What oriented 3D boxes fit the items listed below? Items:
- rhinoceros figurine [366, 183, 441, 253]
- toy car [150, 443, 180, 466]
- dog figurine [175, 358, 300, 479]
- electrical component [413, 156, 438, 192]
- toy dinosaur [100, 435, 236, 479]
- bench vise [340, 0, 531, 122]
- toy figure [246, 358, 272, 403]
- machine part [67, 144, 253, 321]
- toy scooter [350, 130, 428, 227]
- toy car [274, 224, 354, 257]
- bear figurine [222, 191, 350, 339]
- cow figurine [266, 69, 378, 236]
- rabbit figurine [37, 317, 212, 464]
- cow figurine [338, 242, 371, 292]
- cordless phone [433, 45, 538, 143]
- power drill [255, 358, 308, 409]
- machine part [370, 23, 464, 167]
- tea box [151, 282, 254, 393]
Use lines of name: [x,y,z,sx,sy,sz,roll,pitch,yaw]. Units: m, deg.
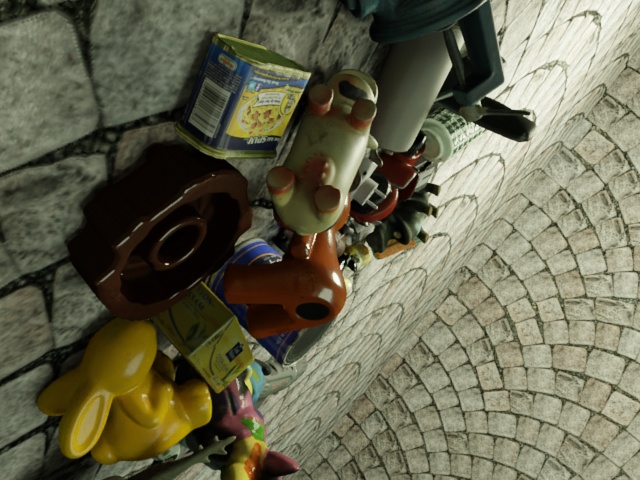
rhinoceros figurine: [0.151,-0.045,0.982,0.190,0.112,0.073,-48,148,-40]
toy car: [-0.240,0.269,0.752,0.056,0.074,0.201,-39,158,-25]
dog figurine: [-0.112,0.245,0.706,0.108,0.219,0.191,-7,97,-29]
electrical component: [0.176,-0.127,0.963,0.119,0.048,0.074,-28,152,-42]
toy dinosaur: [-0.275,0.349,0.665,0.198,0.105,0.471,-9,155,-50]
bench vise: [0.136,-0.232,0.514,0.224,0.129,0.240,-37,123,-13]
toy figure: [-0.151,0.248,0.899,0.180,0.089,0.082,-22,119,-70]
machine part: [-0.141,-0.006,0.497,0.179,0.056,0.179,-42,160,-19]
toy scooter: [0.105,-0.084,0.855,0.184,0.075,0.135,-48,162,-19]
toy car: [-0.002,-0.002,0.806,0.089,0.053,0.202,-48,162,3]
bear figurine: [-0.028,-0.002,0.611,0.132,0.196,0.120,-9,145,8]
cow figurine: [0.012,-0.093,0.546,0.127,0.085,0.195,103,7,-67]
rabbit figurine: [-0.217,0.155,0.588,0.162,0.122,0.173,-24,135,-32]
cow figurine: [0.019,0.054,0.935,0.167,0.068,0.098,-46,154,-14]
cordless phone: [0.230,-0.203,0.739,0.146,0.184,0.088,-32,149,-39]
power drill: [-0.126,0.329,1.100,0.207,0.086,0.232,-48,159,8]
machine part: [0.110,-0.196,0.655,0.079,0.079,0.243,-30,152,-43]
tea box: [-0.142,0.110,0.641,0.068,0.098,0.169,-42,160,-18]
